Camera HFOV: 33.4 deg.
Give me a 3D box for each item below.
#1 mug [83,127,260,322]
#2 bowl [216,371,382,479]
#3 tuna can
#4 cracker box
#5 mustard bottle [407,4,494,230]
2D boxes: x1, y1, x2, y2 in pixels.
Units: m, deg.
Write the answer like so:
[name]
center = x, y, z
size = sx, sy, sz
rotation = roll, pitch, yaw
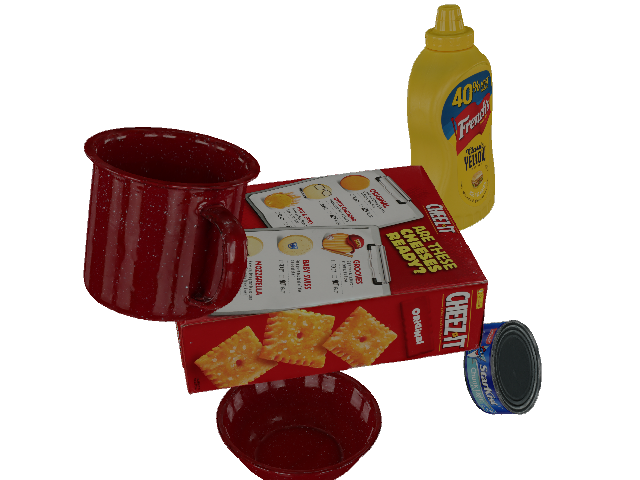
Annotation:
[mug]
center = -0.076, -0.004, 0.570
size = 0.093, 0.081, 0.117
rotation = -10, 29, -41
[bowl]
center = -0.021, 0.192, 1.053
size = 0.162, 0.055, 0.162
rotation = 0, 32, 0
[tuna can]
center = 0.168, 0.117, 0.981
size = 0.034, 0.086, 0.085
rotation = -9, -6, 40
[cracker box]
center = -0.005, 0.024, 0.794
size = 0.213, 0.072, 0.164
rotation = -7, 36, -9
[mustard bottle]
center = 0.113, -0.108, 0.925
size = 0.058, 0.192, 0.096
rotation = 16, 32, 39
